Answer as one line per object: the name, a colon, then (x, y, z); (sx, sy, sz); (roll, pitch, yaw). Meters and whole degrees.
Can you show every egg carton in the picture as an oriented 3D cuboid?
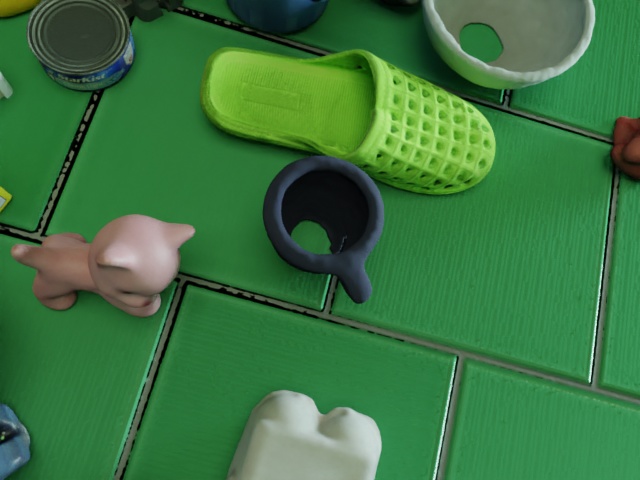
egg carton: (-0.019, 0.192, 0.420); (0.107, 0.069, 0.150); (17, 73, -3)

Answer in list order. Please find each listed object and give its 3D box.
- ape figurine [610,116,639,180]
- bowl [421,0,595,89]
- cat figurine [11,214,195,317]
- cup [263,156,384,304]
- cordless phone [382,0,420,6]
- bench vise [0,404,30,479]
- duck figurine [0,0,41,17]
ape figurine: (0.320, -0.099, 0.537); (0.078, 0.092, 0.076); (-28, 81, -14)
bowl: (0.169, -0.211, 0.554); (0.167, 0.074, 0.167); (2, 75, -8)
cat figurine: (-0.157, 0.016, 0.422); (0.128, 0.117, 0.067); (4, 74, -7)
cup: (0.004, 0.002, 0.462); (0.092, 0.095, 0.118); (-24, 80, -14)
cordless phone: (0.093, -0.322, 0.514); (0.094, 0.185, 0.148); (25, 73, -1)
bench vise: (-0.254, 0.084, 0.336); (0.207, 0.219, 0.122); (41, 73, 4)
duck figurine: (-0.274, -0.258, 0.495); (0.077, 0.086, 0.105); (35, 73, 2)
